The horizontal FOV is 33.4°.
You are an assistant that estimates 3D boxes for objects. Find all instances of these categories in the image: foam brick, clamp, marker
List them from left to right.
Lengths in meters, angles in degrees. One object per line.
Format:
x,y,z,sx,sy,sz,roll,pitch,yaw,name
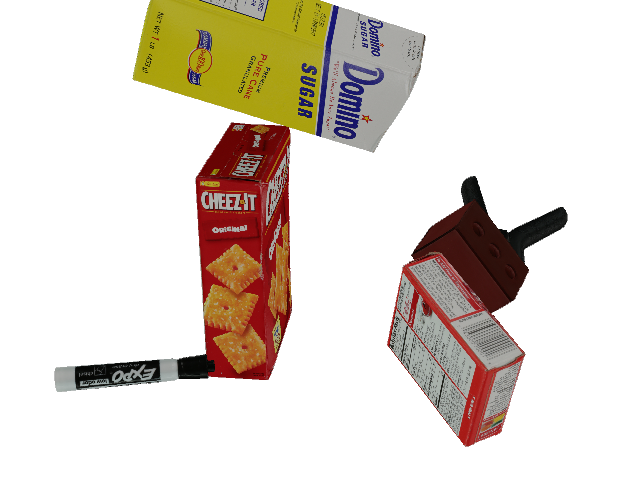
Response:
-0.142,0.101,0.819,0.121,0.020,0.020,-5,0,-5,marker
0.122,0.018,0.865,0.051,0.078,0.052,-33,9,36,foam brick
0.178,-0.003,1.141,0.120,0.039,0.171,24,48,24,clamp

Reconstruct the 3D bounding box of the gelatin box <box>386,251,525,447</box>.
0.077,0.062,0.619,0.030,0.073,0.089,-19,49,-22,gelatin box

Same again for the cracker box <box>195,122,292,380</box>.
-0.071,0.008,1.077,0.072,0.214,0.164,3,25,6,cracker box

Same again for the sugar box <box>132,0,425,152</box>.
-0.029,-0.120,0.707,0.176,0.048,0.093,18,-32,-8,sugar box
